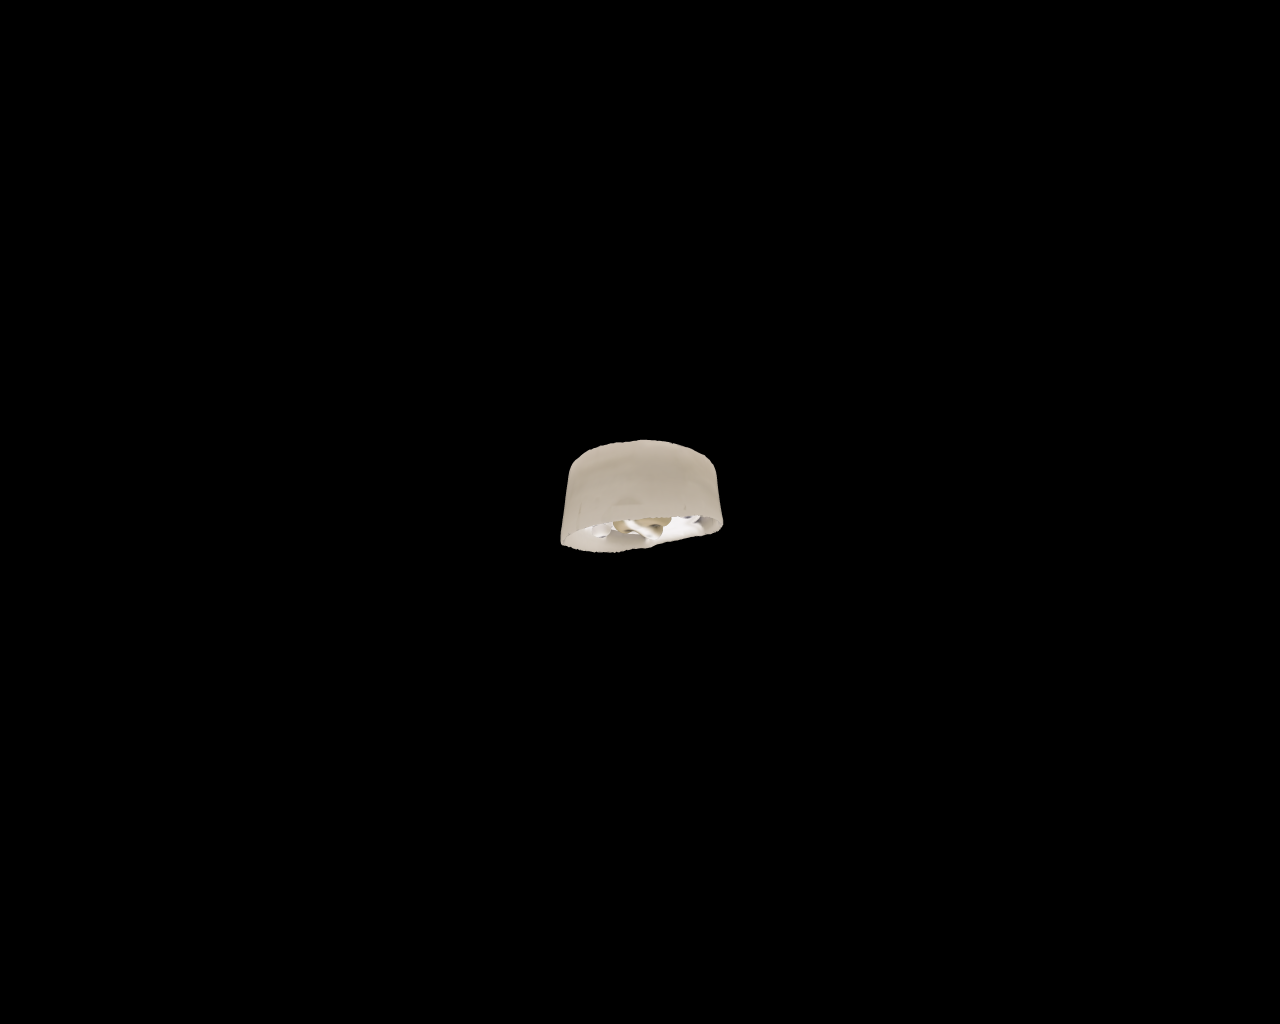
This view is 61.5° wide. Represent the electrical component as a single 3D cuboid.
[{"bbox_3d":[0.001,-0.003,0.650,0.099,0.064,0.099,0,-23,0],"label":"electrical component"}]
